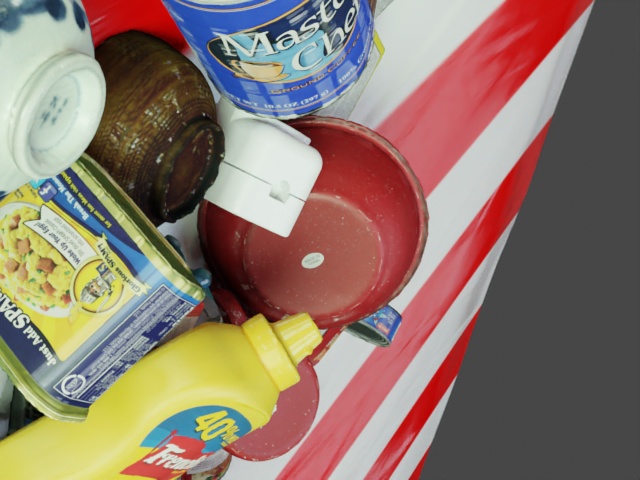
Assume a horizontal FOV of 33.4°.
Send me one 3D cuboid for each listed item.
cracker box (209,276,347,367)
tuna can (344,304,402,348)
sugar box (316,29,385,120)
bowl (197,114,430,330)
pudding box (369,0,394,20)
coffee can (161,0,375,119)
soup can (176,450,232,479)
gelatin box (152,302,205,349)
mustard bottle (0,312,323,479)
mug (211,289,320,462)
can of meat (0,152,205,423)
[{"bbox_3d":[-0.007,0.023,0.881,0.164,0.072,0.213,-52,164,5],"label":"cracker box"},{"bbox_3d":[0.044,0.080,1.135,0.033,0.086,0.086,-61,164,-14],"label":"tuna can"},{"bbox_3d":[-0.009,-0.131,0.725,0.093,0.048,0.176,-61,161,-4],"label":"sugar box"},{"bbox_3d":[-0.005,0.001,0.718,0.055,0.162,0.162,-89,-162,-67],"label":"bowl"},{"bbox_3d":[0.051,-0.227,0.772,0.089,0.039,0.114,-50,161,-40],"label":"pudding box"},{"bbox_3d":[-0.030,-0.135,0.546,0.103,0.103,0.140,-61,164,-10],"label":"coffee can"},{"bbox_3d":[-0.100,0.138,0.815,0.068,0.068,0.102,-50,158,-38],"label":"soup can"},{"bbox_3d":[-0.115,0.025,0.556,0.030,0.089,0.073,-63,164,5],"label":"gelatin box"},{"bbox_3d":[-0.084,0.093,0.544,0.191,0.058,0.096,-32,153,-6],"label":"mustard bottle"},{"bbox_3d":[-0.055,0.089,0.720,0.093,0.082,0.117,-16,105,-28],"label":"mug"},{"bbox_3d":[-0.114,0.017,0.486,0.084,0.102,0.057,-43,162,1],"label":"can of meat"}]
